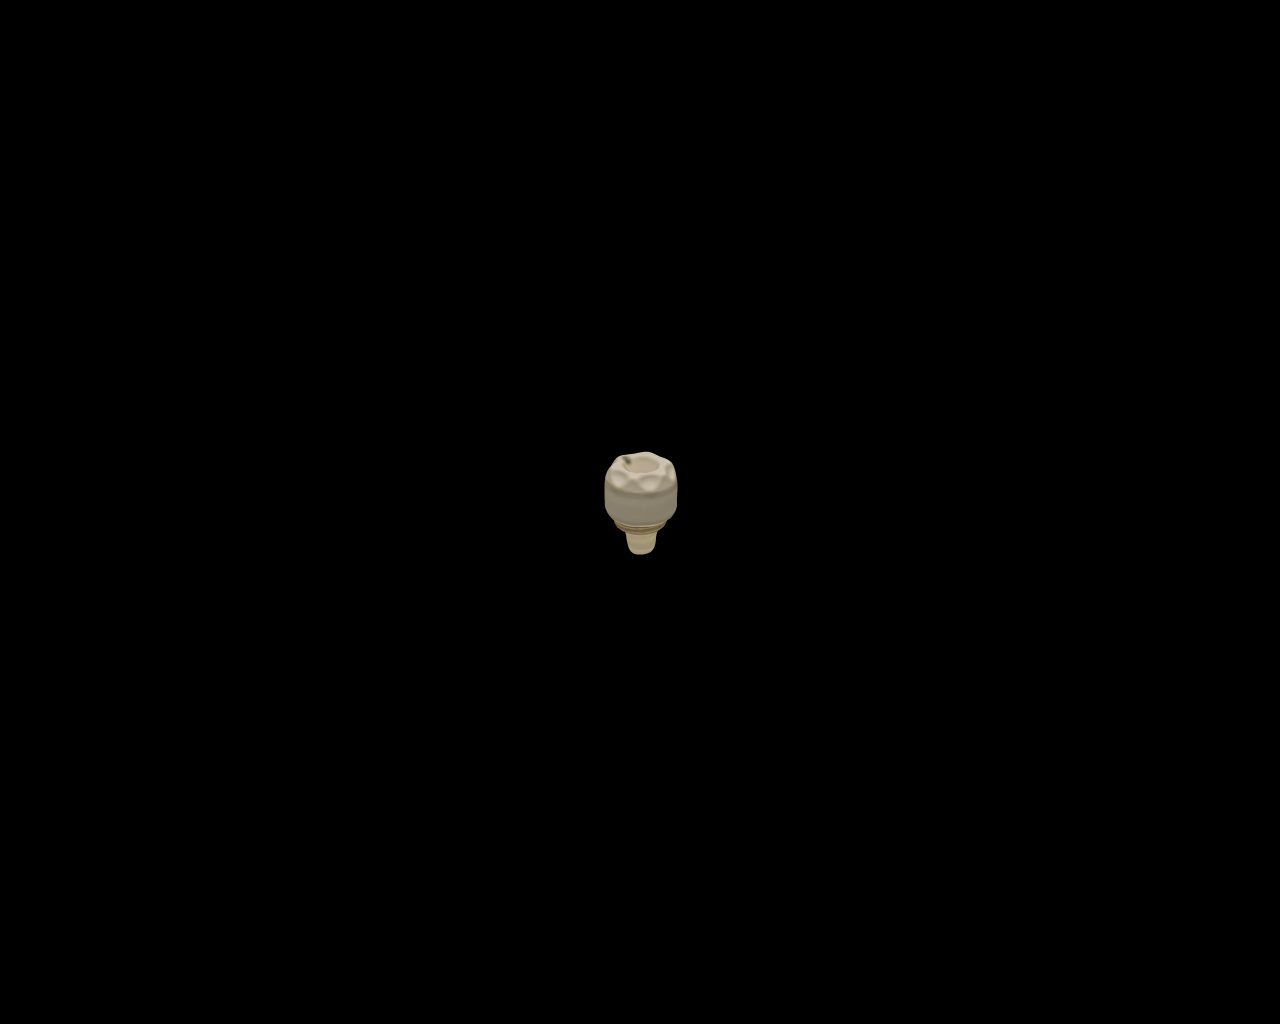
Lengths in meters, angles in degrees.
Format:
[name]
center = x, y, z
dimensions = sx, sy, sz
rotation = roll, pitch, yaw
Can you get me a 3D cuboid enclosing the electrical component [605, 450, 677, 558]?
[electrical component]
center = 0.001, -0.003, 0.650
dimensions = 0.043, 0.062, 0.043
rotation = 0, 29, 0
